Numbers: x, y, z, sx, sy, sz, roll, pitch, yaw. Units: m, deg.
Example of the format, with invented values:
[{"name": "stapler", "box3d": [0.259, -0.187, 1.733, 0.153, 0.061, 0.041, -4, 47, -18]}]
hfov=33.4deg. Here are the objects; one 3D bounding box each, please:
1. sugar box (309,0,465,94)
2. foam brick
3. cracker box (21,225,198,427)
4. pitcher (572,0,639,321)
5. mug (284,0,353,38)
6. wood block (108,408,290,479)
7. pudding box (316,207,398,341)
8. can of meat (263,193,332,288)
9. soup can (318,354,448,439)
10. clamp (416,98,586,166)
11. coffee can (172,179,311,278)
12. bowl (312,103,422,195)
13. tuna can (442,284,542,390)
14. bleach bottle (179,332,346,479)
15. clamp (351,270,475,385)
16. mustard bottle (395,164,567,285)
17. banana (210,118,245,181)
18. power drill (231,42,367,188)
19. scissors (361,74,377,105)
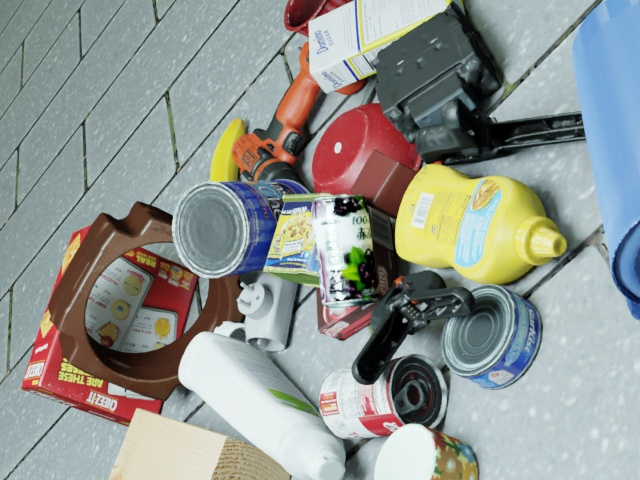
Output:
[{"name": "sugar box", "box3d": [0.073, -0.237, 1.189, 0.176, 0.048, 0.093, -22, 47, 24]}, {"name": "foam brick", "box3d": [0.080, -0.047, 1.053, 0.051, 0.078, 0.053, -60, 31, 6]}, {"name": "cracker box", "box3d": [-0.262, 0.112, 1.346, 0.072, 0.164, 0.213, -16, 54, 52]}, {"name": "pitcher", "box3d": [0.255, -0.067, 0.785, 0.149, 0.144, 0.243, -27, 41, 26]}, {"name": "mug", "box3d": [0.007, -0.277, 1.324, 0.117, 0.081, 0.093, -15, 55, 50]}, {"name": "wood block", "box3d": [-0.129, 0.246, 1.125, 0.206, 0.090, 0.091, 0, 67, 56]}, {"name": "pudding box", "box3d": [0.036, 0.035, 1.091, 0.090, 0.039, 0.113, -36, 41, 36]}, {"name": "can of meat", "box3d": [-0.007, 0.001, 1.086, 0.102, 0.057, 0.084, 1, 71, 56]}, {"name": "soup can", "box3d": [0.055, 0.142, 0.957, 0.102, 0.068, 0.068, -19, 52, 49]}, {"name": "clamp", "box3d": [0.157, -0.093, 0.963, 0.210, 0.164, 0.036, 160, 110, -76]}, {"name": "coffee can", "box3d": [-0.078, -0.015, 1.166, 0.103, 0.140, 0.103, 3, 95, 33]}, {"name": "bowl", "box3d": [0.041, -0.090, 1.163, 0.162, 0.055, 0.162, -35, 40, 37]}, {"name": "tuna can", "box3d": [0.144, 0.081, 0.906, 0.086, 0.033, 0.086, -35, 41, 37]}, {"name": "bleach bottle", "box3d": [-0.051, 0.171, 1.055, 0.251, 0.102, 0.068, 32, 99, 59]}, {"name": "clamp", "box3d": [0.087, 0.060, 0.943, 0.120, 0.039, 0.171, -30, 13, 17]}, {"name": "mustard bottle", "box3d": [0.146, -0.011, 0.947, 0.192, 0.058, 0.096, 17, 88, 58]}, {"name": "banana", "box3d": [-0.116, -0.081, 1.403, 0.070, 0.037, 0.198, -31, 42, 17]}, {"name": "power drill", "box3d": [-0.024, -0.135, 1.287, 0.188, 0.057, 0.185, -56, 37, 9]}, {"name": "scissors", "box3d": [0.075, -0.241, 1.259, 0.202, 0.016, 0.096, -58, 34, 5]}]
